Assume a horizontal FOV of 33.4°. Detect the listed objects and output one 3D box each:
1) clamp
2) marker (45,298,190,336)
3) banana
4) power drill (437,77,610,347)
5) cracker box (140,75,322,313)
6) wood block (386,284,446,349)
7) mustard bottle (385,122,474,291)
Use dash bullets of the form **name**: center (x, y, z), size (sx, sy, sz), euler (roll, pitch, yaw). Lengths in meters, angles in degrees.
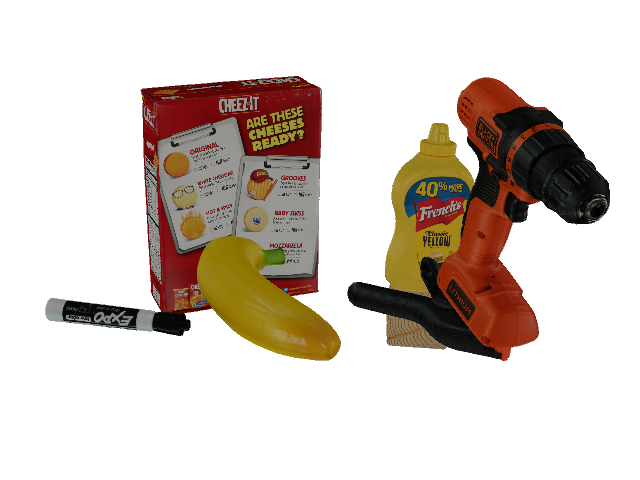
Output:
- **clamp**: center (0.125, 0.064, 1.054), size (0.172, 0.039, 0.120), euler (26, 39, 32)
- **marker**: center (-0.164, 0.062, 0.864), size (0.121, 0.020, 0.020), euler (5, 1, 13)
- **banana**: center (-0.041, 0.028, 0.667), size (0.069, 0.037, 0.198), euler (-4, 17, -10)
- **power drill**: center (0.152, -0.012, 0.829), size (0.057, 0.188, 0.184), euler (-4, 34, -18)
- **cracker box**: center (-0.086, -0.045, 1.041), size (0.164, 0.214, 0.072), euler (-8, 22, -21)
- **wood block**: center (0.159, 0.078, 1.635), size (0.091, 0.090, 0.206), euler (3, 22, 10)
- **mustard bottle**: center (0.129, -0.039, 1.224), size (0.096, 0.192, 0.058), euler (0, 17, -12)
